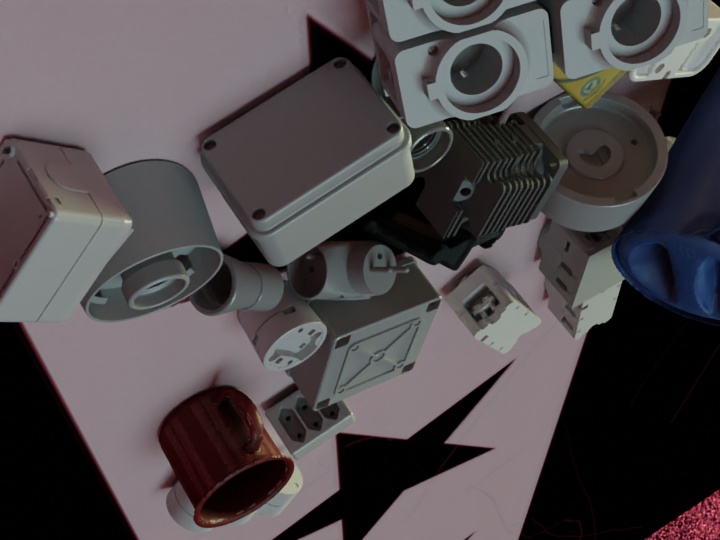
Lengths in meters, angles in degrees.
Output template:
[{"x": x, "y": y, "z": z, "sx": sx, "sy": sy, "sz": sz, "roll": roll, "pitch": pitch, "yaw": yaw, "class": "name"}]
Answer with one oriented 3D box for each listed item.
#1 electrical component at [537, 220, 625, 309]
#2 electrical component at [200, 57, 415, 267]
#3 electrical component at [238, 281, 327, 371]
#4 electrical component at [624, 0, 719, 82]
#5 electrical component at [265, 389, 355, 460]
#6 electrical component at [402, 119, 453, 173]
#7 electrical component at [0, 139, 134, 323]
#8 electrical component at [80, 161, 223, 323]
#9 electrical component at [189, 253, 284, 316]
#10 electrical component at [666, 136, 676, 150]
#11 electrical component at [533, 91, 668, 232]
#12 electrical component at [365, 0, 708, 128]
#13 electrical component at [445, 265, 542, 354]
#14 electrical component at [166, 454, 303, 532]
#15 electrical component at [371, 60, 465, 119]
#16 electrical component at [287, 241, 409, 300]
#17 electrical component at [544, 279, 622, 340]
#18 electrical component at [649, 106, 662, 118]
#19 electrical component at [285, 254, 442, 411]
[{"x": 0.250, "y": -0.041, "z": 1.032, "sx": 0.150, "sy": 0.061, "sz": 0.089, "roll": -27, "pitch": 150, "yaw": -18, "class": "electrical component"}, {"x": -0.031, "y": -0.067, "z": 0.658, "sx": 0.113, "sy": 0.078, "sz": 0.057, "roll": -33, "pitch": 155, "yaw": -7, "class": "electrical component"}, {"x": -0.061, "y": 0.042, "z": 0.820, "sx": 0.055, "sy": 0.047, "sz": 0.055, "roll": -27, "pitch": 151, "yaw": -17, "class": "electrical component"}, {"x": 0.218, "y": -0.179, "z": 0.789, "sx": 0.095, "sy": 0.059, "sz": 0.053, "roll": -12, "pitch": 143, "yaw": -38, "class": "electrical component"}, {"x": -0.043, "y": 0.138, "z": 0.986, "sx": 0.066, "sy": 0.047, "sz": 0.076, "roll": -33, "pitch": 164, "yaw": -7, "class": "electrical component"}, {"x": 0.034, "y": -0.095, "z": 0.723, "sx": 0.040, "sy": 0.046, "sz": 0.040, "roll": -28, "pitch": 151, "yaw": -17, "class": "electrical component"}, {"x": -0.176, "y": -0.015, "z": 0.589, "sx": 0.061, "sy": 0.061, "sz": 0.096, "roll": 5, "pitch": 131, "yaw": -52, "class": "electrical component"}, {"x": -0.135, "y": -0.013, "z": 0.662, "sx": 0.099, "sy": 0.064, "sz": 0.099, "roll": -25, "pitch": 163, "yaw": -8, "class": "electrical component"}, {"x": -0.084, "y": 0.011, "z": 0.756, "sx": 0.044, "sy": 0.044, "sz": 0.065, "roll": -48, "pitch": 155, "yaw": 20, "class": "electrical component"}, {"x": 0.281, "y": -0.103, "z": 0.992, "sx": 0.062, "sy": 0.043, "sz": 0.043, "roll": -25, "pitch": 150, "yaw": -24, "class": "electrical component"}, {"x": 0.182, "y": -0.081, "z": 0.851, "sx": 0.108, "sy": 0.108, "sz": 0.060, "roll": -29, "pitch": 157, "yaw": -14, "class": "electrical component"}, {"x": 0.100, "y": -0.159, "z": 0.604, "sx": 0.186, "sy": 0.060, "sz": 0.105, "roll": -18, "pitch": 128, "yaw": -5, "class": "electrical component"}, {"x": 0.123, "y": 0.035, "z": 1.008, "sx": 0.050, "sy": 0.055, "sz": 0.089, "roll": -42, "pitch": 152, "yaw": 10, "class": "electrical component"}, {"x": -0.105, "y": 0.193, "z": 0.992, "sx": 0.138, "sy": 0.052, "sz": 0.073, "roll": 1, "pitch": 134, "yaw": -49, "class": "electrical component"}, {"x": 0.055, "y": -0.137, "z": 0.684, "sx": 0.077, "sy": 0.044, "sz": 0.079, "roll": -18, "pitch": 146, "yaw": -32, "class": "electrical component"}, {"x": 0.000, "y": 0.000, "z": 0.802, "sx": 0.077, "sy": 0.079, "sz": 0.044, "roll": -2, "pitch": 92, "yaw": -47, "class": "electrical component"}, {"x": 0.227, "y": 0.020, "z": 1.103, "sx": 0.050, "sy": 0.055, "sz": 0.089, "roll": -29, "pitch": 151, "yaw": -14, "class": "electrical component"}, {"x": 0.228, "y": -0.108, "z": 0.928, "sx": 0.078, "sy": 0.040, "sz": 0.040, "roll": -49, "pitch": 150, "yaw": 20, "class": "electrical component"}, {"x": 0.001, "y": 0.052, "z": 0.895, "sx": 0.109, "sy": 0.056, "sz": 0.108, "roll": -20, "pitch": 148, "yaw": -29, "class": "electrical component"}]
